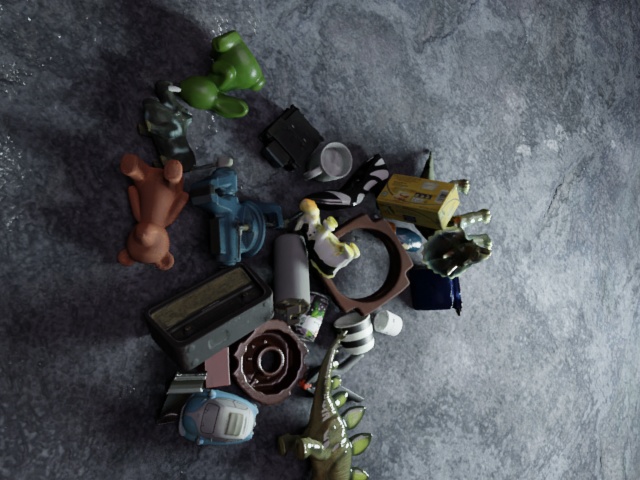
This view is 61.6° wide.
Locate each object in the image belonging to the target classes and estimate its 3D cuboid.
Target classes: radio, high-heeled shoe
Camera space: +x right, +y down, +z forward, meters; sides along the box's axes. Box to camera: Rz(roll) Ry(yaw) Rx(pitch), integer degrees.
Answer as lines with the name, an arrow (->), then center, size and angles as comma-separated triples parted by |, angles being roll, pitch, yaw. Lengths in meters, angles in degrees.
radio -> -0.210, 0.144, 1.055 | 0.229, 0.131, 0.073 | -30, 138, -28
high-heeled shoe -> 0.067, -0.145, 1.282 | 0.248, 0.086, 0.145 | 1, 83, -35

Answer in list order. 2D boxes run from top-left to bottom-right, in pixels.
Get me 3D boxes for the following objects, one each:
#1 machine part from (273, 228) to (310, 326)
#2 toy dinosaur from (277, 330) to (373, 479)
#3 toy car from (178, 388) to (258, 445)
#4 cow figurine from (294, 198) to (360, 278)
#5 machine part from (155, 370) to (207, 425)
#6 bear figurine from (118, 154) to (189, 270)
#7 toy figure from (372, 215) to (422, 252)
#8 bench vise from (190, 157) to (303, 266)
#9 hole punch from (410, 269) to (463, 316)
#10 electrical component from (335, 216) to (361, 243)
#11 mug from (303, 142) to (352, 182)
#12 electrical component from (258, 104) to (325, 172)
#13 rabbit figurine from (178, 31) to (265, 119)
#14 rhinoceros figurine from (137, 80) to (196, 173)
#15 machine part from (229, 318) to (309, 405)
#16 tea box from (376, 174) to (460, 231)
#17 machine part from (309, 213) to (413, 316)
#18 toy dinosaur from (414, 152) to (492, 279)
machine part -> -0.062, 0.073, 1.145 | 0.079, 0.079, 0.243 | 18, 48, -26
toy dinosaur -> 0.013, 0.436, 1.163 | 0.198, 0.105, 0.470 | -5, 99, -37
toy car -> -0.191, 0.358, 1.063 | 0.161, 0.103, 0.109 | 20, 75, -24
cow figurine -> -0.002, -0.004, 1.147 | 0.167, 0.098, 0.068 | 51, 19, 8
machine part -> -0.268, 0.295, 1.016 | 0.084, 0.138, 0.039 | 5, 38, -46
bear figurine -> -0.327, -0.047, 1.026 | 0.120, 0.132, 0.196 | 10, 73, 0
toy figure -> 0.184, -0.012, 1.341 | 0.154, 0.064, 0.057 | 20, 102, -24
bench vise -> -0.158, -0.059, 1.129 | 0.240, 0.129, 0.223 | 0, 73, -50
hole punch -> 0.293, 0.123, 1.360 | 0.092, 0.116, 0.142 | -2, 84, -22
electrical component -> 0.058, -0.023, 1.294 | 0.094, 0.021, 0.063 | 8, 81, -29
mug -> 0.006, -0.166, 1.234 | 0.109, 0.107, 0.080 | -40, 102, -22
electrical component -> -0.071, -0.224, 1.227 | 0.115, 0.058, 0.134 | 45, 65, -15
rabbit figurine -> -0.215, -0.332, 1.147 | 0.170, 0.121, 0.159 | -38, 110, -9
rhinoceros figurine -> -0.304, -0.227, 1.086 | 0.112, 0.073, 0.190 | -16, 92, -28
machine part -> -0.112, 0.257, 1.146 | 0.179, 0.056, 0.179 | 3, 84, -29
tea box -> 0.233, -0.093, 1.284 | 0.098, 0.170, 0.068 | -53, 138, -25
machine part -> 0.093, 0.056, 1.238 | 0.201, 0.087, 0.201 | -34, 95, -8
toy dinosaur -> 0.299, -0.059, 1.345 | 0.192, 0.131, 0.405 | -18, 49, -12
